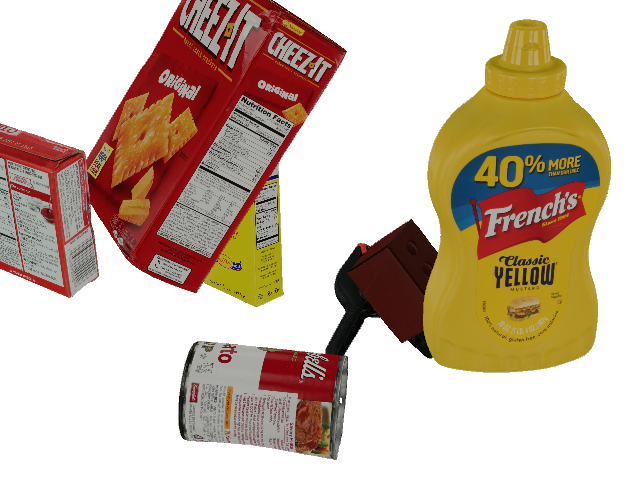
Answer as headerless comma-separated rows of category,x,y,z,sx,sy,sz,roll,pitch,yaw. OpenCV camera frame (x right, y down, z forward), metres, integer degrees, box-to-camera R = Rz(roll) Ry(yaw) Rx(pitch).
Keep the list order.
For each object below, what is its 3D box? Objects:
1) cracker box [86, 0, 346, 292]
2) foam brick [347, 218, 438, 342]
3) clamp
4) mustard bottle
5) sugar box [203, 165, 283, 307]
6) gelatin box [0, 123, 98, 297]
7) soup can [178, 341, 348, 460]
cracker box,-0.094,-0.093,0.821,0.072,0.214,0.164,25,13,-35
foam brick,0.071,0.034,0.882,0.051,0.078,0.052,-34,6,37
clamp,0.068,0.072,1.191,0.120,0.171,0.039,5,-43,-2
mustard bottle,0.106,-0.023,0.575,0.096,0.192,0.058,-3,26,-3
sugar box,-0.085,-0.029,1.097,0.048,0.176,0.093,-24,30,-38
gelatin box,-0.168,-0.019,0.620,0.073,0.089,0.030,19,37,25
soup can,-0.036,0.104,0.702,0.102,0.068,0.068,5,1,6
